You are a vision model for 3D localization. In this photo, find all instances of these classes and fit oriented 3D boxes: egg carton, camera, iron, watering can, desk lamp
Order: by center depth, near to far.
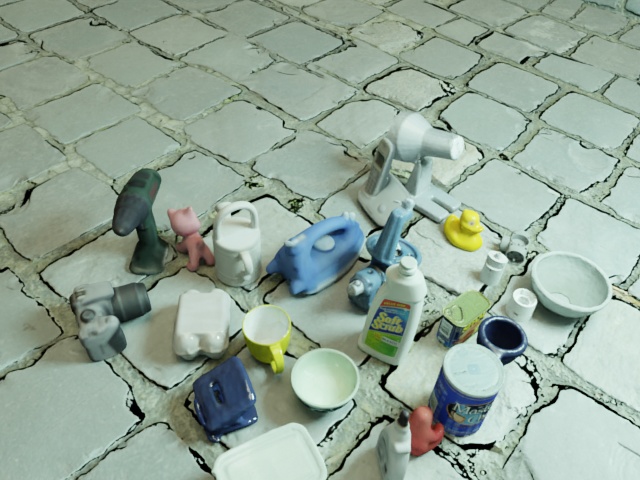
[{"bbox_3d":[-0.392,0.133,1.088,0.137,0.101,0.143,-17,48,-20],"label":"camera"},{"bbox_3d":[-0.225,0.159,1.098,0.107,0.069,0.150,-1,45,-6],"label":"egg carton"},{"bbox_3d":[-0.177,-0.007,1.182,0.172,0.194,0.101,36,52,28],"label":"watering can"},{"bbox_3d":[0.011,0.004,1.225,0.259,0.141,0.118,-32,55,-31],"label":"iron"},{"bbox_3d":[0.259,-0.187,1.390,0.202,0.214,0.118,35,52,27],"label":"desk lamp"}]

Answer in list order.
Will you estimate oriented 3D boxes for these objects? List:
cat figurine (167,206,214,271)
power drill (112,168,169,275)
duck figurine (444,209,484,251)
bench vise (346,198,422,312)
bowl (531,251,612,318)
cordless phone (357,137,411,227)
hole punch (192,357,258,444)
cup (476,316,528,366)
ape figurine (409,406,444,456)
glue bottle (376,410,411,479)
[{"bbox_3d":[-0.279,-0.016,1.236,0.067,0.118,0.127,-23,51,-25],"label":"cat figurine"},{"bbox_3d":[-0.367,-0.030,1.178,0.075,0.208,0.229,1,45,-4],"label":"power drill"},{"bbox_3d":[0.339,-0.035,1.334,0.078,0.086,0.104,-26,52,-27],"label":"duck figurine"},{"bbox_3d":[0.140,0.034,1.150,0.121,0.220,0.208,18,46,13],"label":"bench vise"},{"bbox_3d":[0.521,0.106,1.215,0.167,0.075,0.167,3,45,-2],"label":"bowl"},{"bbox_3d":[0.159,-0.135,1.348,0.094,0.185,0.147,-19,49,-22],"label":"cordless phone"},{"bbox_3d":[-0.164,0.270,0.976,0.101,0.091,0.108,-16,48,-20],"label":"hole punch"},{"bbox_3d":[0.329,0.214,1.074,0.091,0.095,0.118,20,46,15],"label":"cup"},{"bbox_3d":[0.169,0.313,0.962,0.077,0.092,0.076,29,49,23],"label":"ape figurine"},{"bbox_3d":[0.120,0.316,0.896,0.037,0.173,0.078,-3,45,-8],"label":"glue bottle"}]
